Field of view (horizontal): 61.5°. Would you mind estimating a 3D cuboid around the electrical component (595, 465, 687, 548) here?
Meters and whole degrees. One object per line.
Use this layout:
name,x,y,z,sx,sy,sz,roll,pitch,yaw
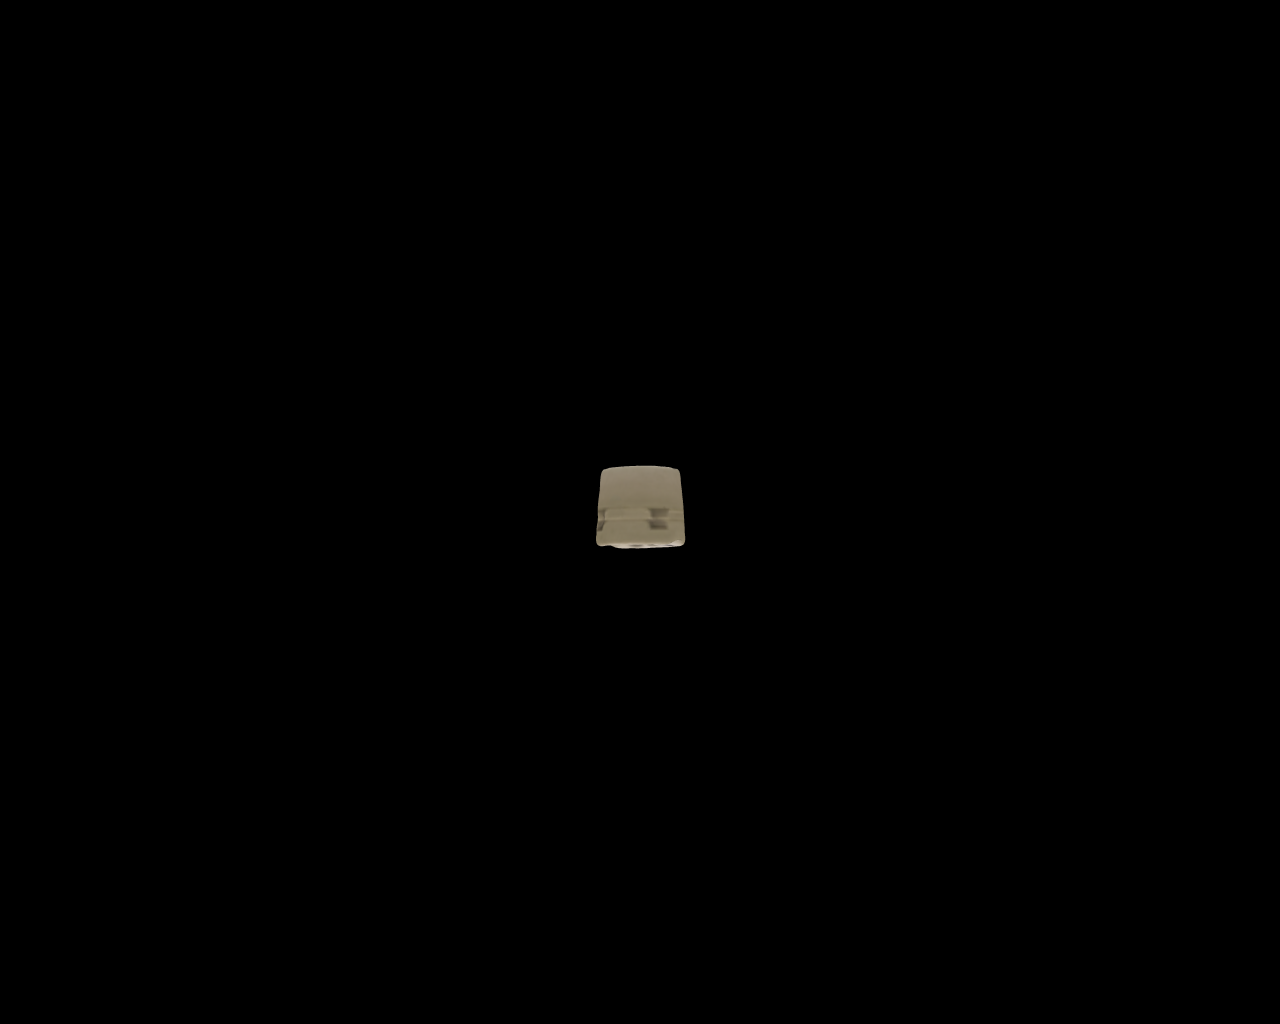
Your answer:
electrical component,0.001,-0.003,0.650,0.055,0.047,0.055,0,-4,0
